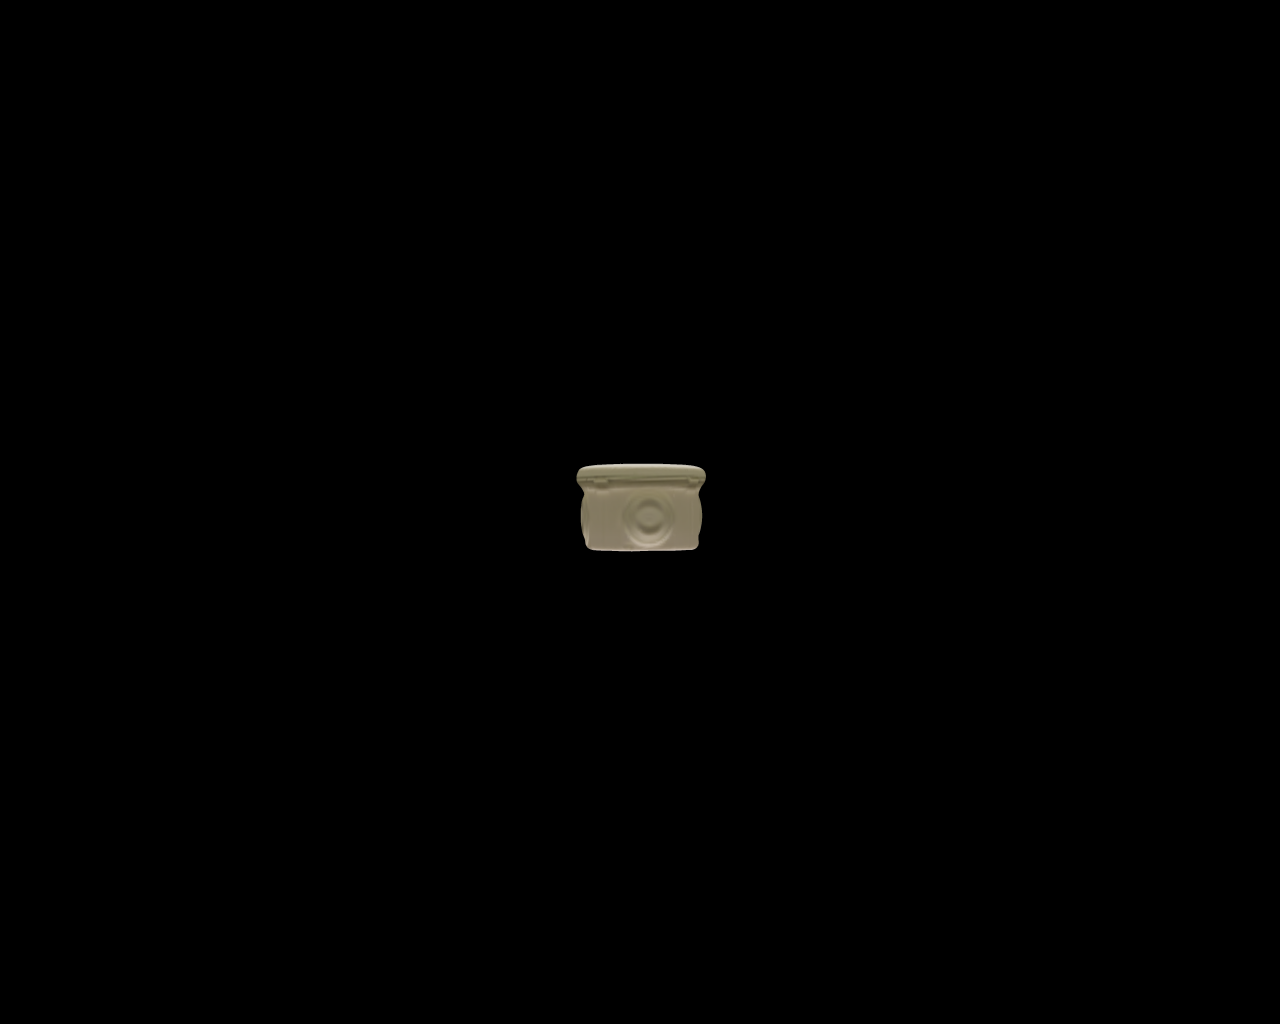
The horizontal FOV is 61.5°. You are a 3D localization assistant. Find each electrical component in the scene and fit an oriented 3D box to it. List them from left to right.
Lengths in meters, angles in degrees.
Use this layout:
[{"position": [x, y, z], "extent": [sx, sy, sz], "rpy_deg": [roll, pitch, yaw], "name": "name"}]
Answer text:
[{"position": [0.001, -0.003, 0.650], "extent": [0.080, 0.051, 0.080], "rpy_deg": [0, 0, 0], "name": "electrical component"}]
